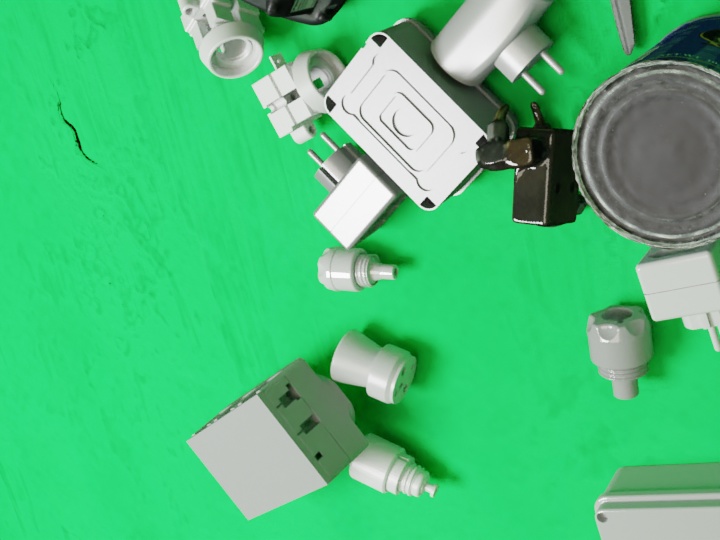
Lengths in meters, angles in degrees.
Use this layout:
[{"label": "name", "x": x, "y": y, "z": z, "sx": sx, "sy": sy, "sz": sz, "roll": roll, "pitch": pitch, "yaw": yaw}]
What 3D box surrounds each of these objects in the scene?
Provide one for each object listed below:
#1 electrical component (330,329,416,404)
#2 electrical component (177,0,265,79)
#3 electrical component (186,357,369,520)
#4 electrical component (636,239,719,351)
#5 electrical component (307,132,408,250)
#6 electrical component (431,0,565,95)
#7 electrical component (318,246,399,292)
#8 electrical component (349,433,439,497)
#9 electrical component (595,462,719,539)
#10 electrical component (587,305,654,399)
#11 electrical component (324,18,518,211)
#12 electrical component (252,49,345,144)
[{"label": "electrical component", "x": 0.011, "y": 0.077, "z": 0.851, "sx": 0.055, "sy": 0.045, "sz": 0.045, "roll": 21, "pitch": 121, "yaw": 21}, {"label": "electrical component", "x": -0.098, "y": -0.174, "z": 0.788, "sx": 0.048, "sy": 0.066, "sz": 0.055, "roll": -48, "pitch": 50, "yaw": 36}, {"label": "electrical component", "x": -0.069, "y": 0.140, "z": 0.892, "sx": 0.089, "sy": 0.062, "sz": 0.150, "roll": 52, "pitch": 142, "yaw": -1}, {"label": "electrical component", "x": 0.217, "y": 0.013, "z": 0.675, "sx": 0.047, "sy": 0.083, "sz": 0.075, "roll": -13, "pitch": 104, "yaw": 34}, {"label": "electrical component", "x": -0.007, "y": -0.068, "z": 0.794, "sx": 0.076, "sy": 0.047, "sz": 0.065, "roll": 46, "pitch": 126, "yaw": 5}, {"label": "electrical component", "x": 0.098, "y": -0.148, "z": 0.697, "sx": 0.079, "sy": 0.044, "sz": 0.077, "roll": 46, "pitch": 126, "yaw": 4}, {"label": "electrical component", "x": 0.000, "y": 0.000, "z": 0.829, "sx": 0.061, "sy": 0.035, "sz": 0.035, "roll": 4, "pitch": 113, "yaw": 27}, {"label": "electrical component", "x": 0.028, "y": 0.165, "z": 0.883, "sx": 0.078, "sy": 0.040, "sz": 0.040, "roll": 22, "pitch": 121, "yaw": 21}, {"label": "electrical component", "x": 0.231, "y": 0.184, "z": 0.760, "sx": 0.113, "sy": 0.057, "sz": 0.078, "roll": -10, "pitch": 106, "yaw": 34}, {"label": "electrical component", "x": 0.181, "y": 0.058, "z": 0.742, "sx": 0.043, "sy": 0.043, "sz": 0.062, "roll": 1, "pitch": 113, "yaw": 31}, {"label": "electrical component", "x": 0.043, "y": -0.108, "z": 0.740, "sx": 0.113, "sy": 0.057, "sz": 0.078, "roll": 46, "pitch": 127, "yaw": 5}, {"label": "electrical component", "x": -0.041, "y": -0.132, "z": 0.788, "sx": 0.055, "sy": 0.048, "sz": 0.066, "roll": -22, "pitch": 100, "yaw": 44}]
